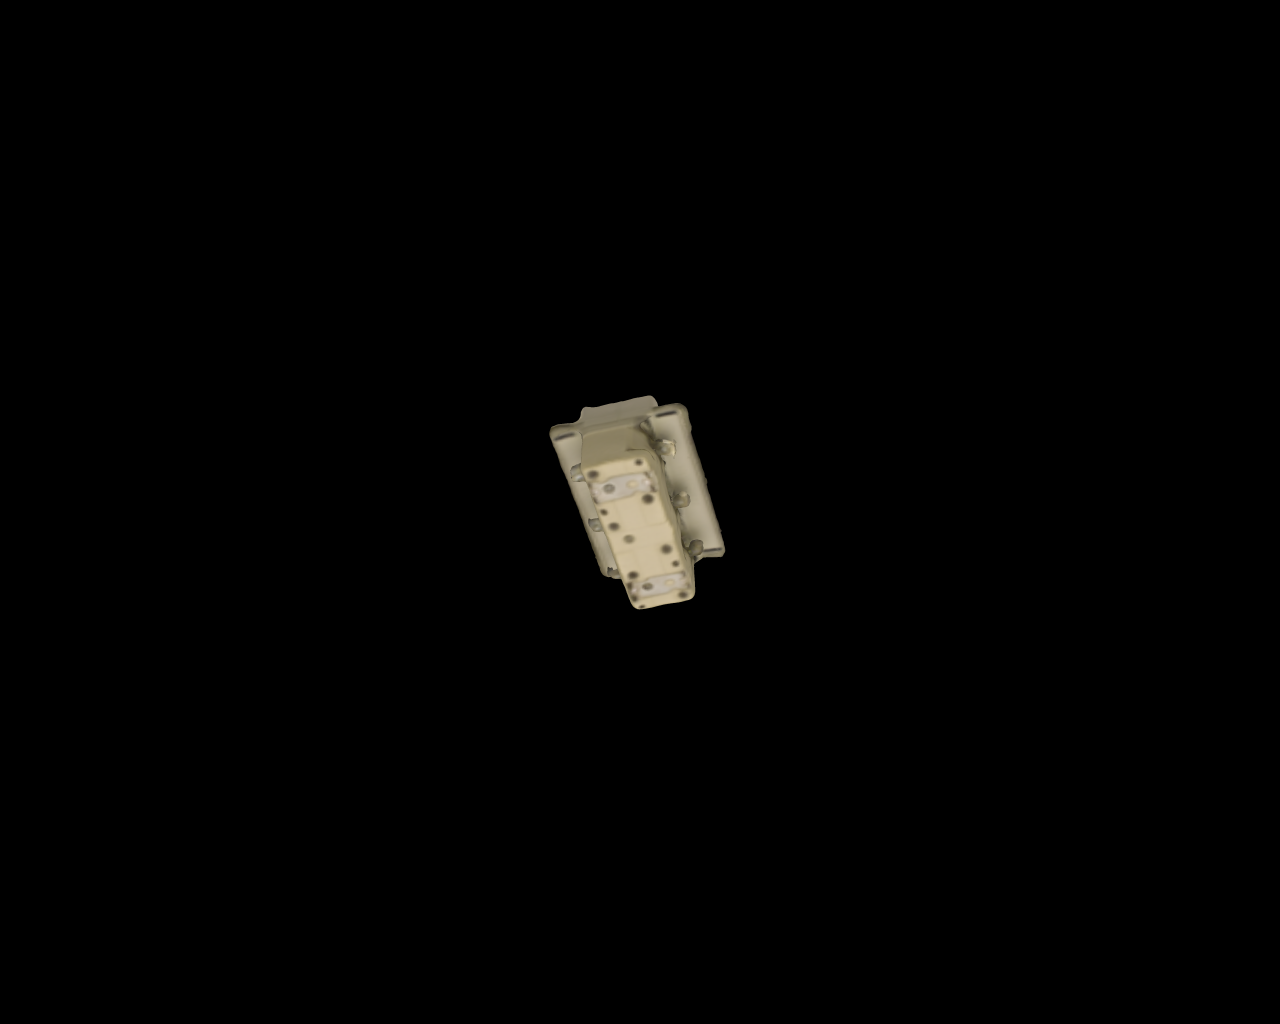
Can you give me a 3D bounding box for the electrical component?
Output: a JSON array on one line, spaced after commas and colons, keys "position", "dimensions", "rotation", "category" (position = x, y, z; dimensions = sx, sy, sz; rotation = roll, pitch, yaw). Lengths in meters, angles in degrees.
[{"position": [0.001, -0.003, 0.650], "dimensions": [0.079, 0.121, 0.063], "rotation": [-11, 39, 9], "category": "electrical component"}]
